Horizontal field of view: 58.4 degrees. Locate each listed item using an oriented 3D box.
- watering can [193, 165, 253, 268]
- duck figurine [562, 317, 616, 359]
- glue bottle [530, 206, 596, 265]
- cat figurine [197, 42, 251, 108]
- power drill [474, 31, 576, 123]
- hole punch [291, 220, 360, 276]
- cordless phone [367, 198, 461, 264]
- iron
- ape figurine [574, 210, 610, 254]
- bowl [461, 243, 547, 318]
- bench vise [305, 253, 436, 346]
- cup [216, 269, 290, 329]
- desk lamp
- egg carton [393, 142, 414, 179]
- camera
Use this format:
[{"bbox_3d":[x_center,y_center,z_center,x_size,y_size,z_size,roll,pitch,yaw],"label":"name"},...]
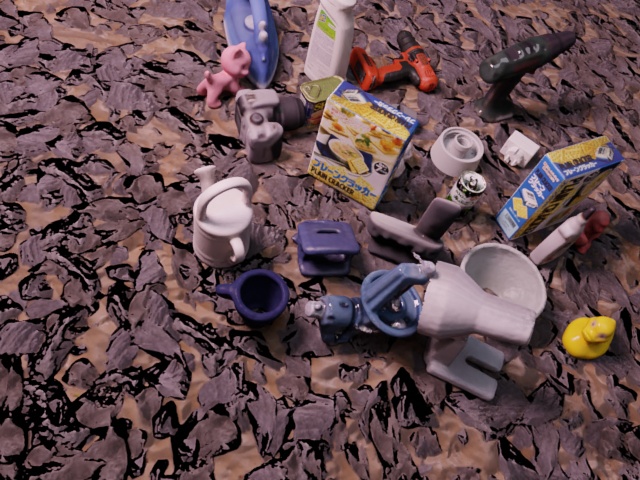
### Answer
[{"bbox_3d":[-0.167,-0.046,0.963,0.172,0.194,0.101,41,59,13],"label":"watering can"},{"bbox_3d":[0.509,0.169,1.053,0.105,0.086,0.077,-18,65,-22],"label":"duck figurine"},{"bbox_3d":[0.476,-0.013,1.104,0.078,0.173,0.037,-25,67,-25],"label":"glue bottle"},{"bbox_3d":[-0.192,-0.354,1.190,0.067,0.117,0.128,44,60,15],"label":"cat figurine"},{"bbox_3d":[0.442,-0.370,1.293,0.230,0.208,0.075,-20,65,-23],"label":"power drill"},{"bbox_3d":[0.010,0.004,1.035,0.109,0.091,0.101,0,59,-13],"label":"hole punch"},{"bbox_3d":[0.169,-0.036,1.040,0.147,0.185,0.094,19,57,-1],"label":"cordless phone"},{"bbox_3d":[-0.139,-0.470,1.260,0.119,0.141,0.258,-6,61,-16],"label":"iron"},{"bbox_3d":[0.559,-0.027,1.180,0.078,0.092,0.076,-8,61,-17],"label":"ape figurine"},{"bbox_3d":[0.326,0.093,1.063,0.167,0.074,0.167,6,58,-9],"label":"bowl"},{"bbox_3d":[0.090,0.106,0.915,0.208,0.219,0.121,-19,65,-22],"label":"bench vise"},{"bbox_3d":[-0.114,0.105,0.942,0.118,0.095,0.091,9,58,-7],"label":"cup"},{"bbox_3d":[0.240,0.144,0.929,0.203,0.213,0.118,25,57,3],"label":"desk lamp"},{"bbox_3d":[0.115,-0.192,1.191,0.150,0.069,0.107,28,57,5],"label":"egg carton"},{"bbox_3d":[-0.095,-0.246,1.157,0.137,0.101,0.143,-11,62,-19],"label":"camera"}]
